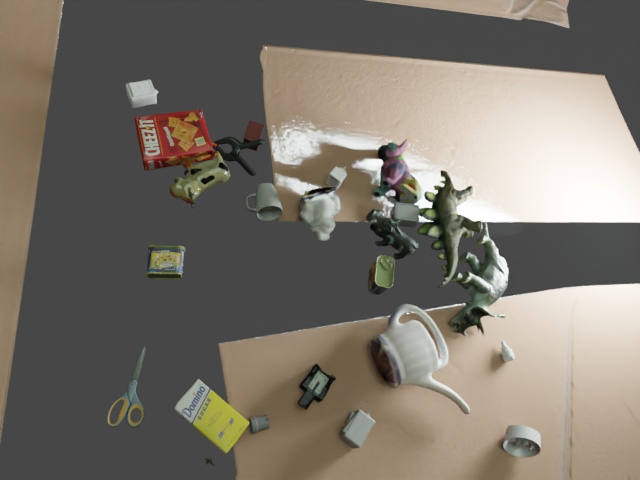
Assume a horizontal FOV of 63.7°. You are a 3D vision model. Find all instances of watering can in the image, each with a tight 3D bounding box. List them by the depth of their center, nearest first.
[{"bbox_3d":[0.278,0.358,1.473,0.225,0.102,0.352,-16,70,-20],"label":"watering can"}]

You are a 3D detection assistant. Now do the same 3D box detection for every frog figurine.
[{"bbox_3d":[0.005,-0.082,1.634,0.139,0.123,0.157,-22,109,-31],"label":"frog figurine"}]
